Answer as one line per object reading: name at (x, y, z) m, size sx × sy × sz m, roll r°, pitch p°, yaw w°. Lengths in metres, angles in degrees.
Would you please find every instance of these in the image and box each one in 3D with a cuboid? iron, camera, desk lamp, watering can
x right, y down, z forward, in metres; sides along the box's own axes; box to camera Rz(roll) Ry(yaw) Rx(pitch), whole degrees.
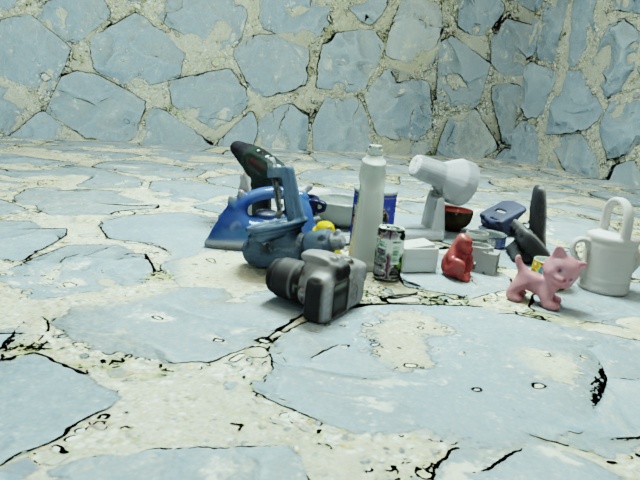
iron at (-0.126, -0.056, 1.270) m, size 0.259 × 0.141 × 0.118 m, roll -2°, pitch 16°, yaw -26°
camera at (-0.010, 0.060, 0.951) m, size 0.136 × 0.101 × 0.143 m, roll 13°, pitch 17°, yaw 29°
desk lamp at (0.295, -0.110, 1.477) m, size 0.204 × 0.213 × 0.117 m, roll -1°, pitch 16°, yaw -21°
watering can at (0.603, 0.008, 1.173) m, size 0.173 × 0.194 × 0.100 m, roll -2°, pitch 16°, yaw -24°

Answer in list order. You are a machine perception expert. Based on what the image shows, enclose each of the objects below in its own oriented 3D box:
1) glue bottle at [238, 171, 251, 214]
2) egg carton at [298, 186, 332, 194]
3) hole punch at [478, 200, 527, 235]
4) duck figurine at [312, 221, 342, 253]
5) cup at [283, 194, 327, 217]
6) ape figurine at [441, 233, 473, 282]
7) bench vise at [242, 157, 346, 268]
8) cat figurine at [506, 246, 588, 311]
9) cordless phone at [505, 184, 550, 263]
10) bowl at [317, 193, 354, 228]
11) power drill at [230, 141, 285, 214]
glue bottle at (-0.188, -0.144, 1.519) m, size 0.037 × 0.173 × 0.077 m, roll -9°, pitch 20°, yaw -43°
egg carton at (-0.029, -0.114, 1.664) m, size 0.107 × 0.069 × 0.151 m, roll 13°, pitch 17°, yaw 27°
hole punch at (0.512, -0.063, 1.612) m, size 0.101 × 0.091 × 0.108 m, roll -2°, pitch 16°, yaw -24°
duck figurine at (0.011, 0.004, 1.198) m, size 0.078 × 0.086 × 0.104 m, roll -3°, pitch 17°, yaw -27°
cup at (-0.038, -0.063, 1.419) m, size 0.117 × 0.095 × 0.092 m, roll 13°, pitch 17°, yaw 26°
ape figurine at (0.289, 0.032, 1.178) m, size 0.078 × 0.092 × 0.075 m, roll -7°, pitch 19°, yaw -38°
bench vise at (-0.045, -0.042, 1.090) m, size 0.207 × 0.220 × 0.121 m, roll 7°, pitch 15°, yaw 8°
cat figurine at (0.419, 0.062, 1.056) m, size 0.127 × 0.118 × 0.067 m, roll 12°, pitch 16°, yaw 24°
cordless phone at (0.503, -0.044, 1.352) m, size 0.094 × 0.185 × 0.147 m, roll 5°, pitch 15°, yaw 2°
bowl at (0.059, -0.075, 1.536) m, size 0.167 × 0.075 × 0.167 m, roll 5°, pitch 15°, yaw -1°
power drill at (-0.155, -0.124, 1.386) m, size 0.076 × 0.208 × 0.228 m, roll -8°, pitch 20°, yaw -40°
